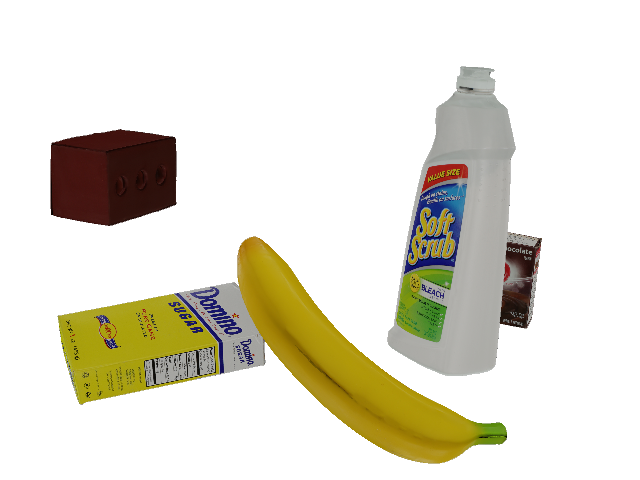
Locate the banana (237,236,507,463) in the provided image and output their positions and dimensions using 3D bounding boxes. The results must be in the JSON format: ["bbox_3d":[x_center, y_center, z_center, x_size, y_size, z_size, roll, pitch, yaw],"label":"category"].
[{"bbox_3d":[0.012,0.068,0.612,0.198,0.037,0.069,39,23,17],"label":"banana"}]

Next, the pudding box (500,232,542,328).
[{"bbox_3d":[0.165,0.034,1.093,0.114,0.090,0.039,9,23,17],"label":"pudding box"}]

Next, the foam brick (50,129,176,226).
[{"bbox_3d":[-0.145,-0.046,0.751,0.051,0.053,0.078,11,19,27],"label":"foam brick"}]

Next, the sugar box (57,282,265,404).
[{"bbox_3d":[-0.148,0.092,0.994,0.176,0.048,0.093,-13,35,-16],"label":"sugar box"}]

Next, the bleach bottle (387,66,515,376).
[{"bbox_3d":[0.114,-0.019,0.897,0.067,0.251,0.103,-4,16,-31],"label":"bleach bottle"}]
